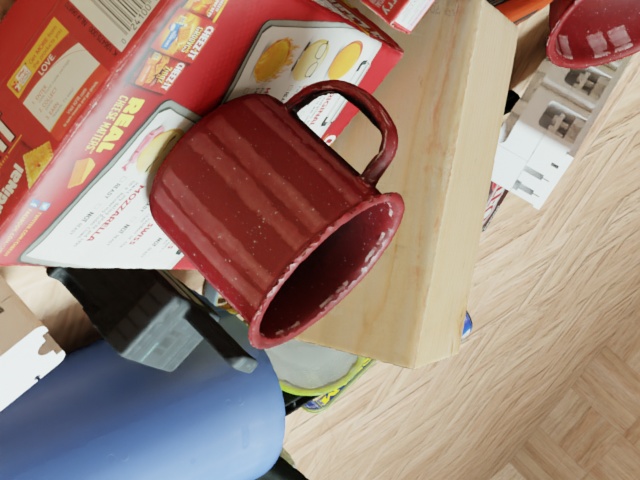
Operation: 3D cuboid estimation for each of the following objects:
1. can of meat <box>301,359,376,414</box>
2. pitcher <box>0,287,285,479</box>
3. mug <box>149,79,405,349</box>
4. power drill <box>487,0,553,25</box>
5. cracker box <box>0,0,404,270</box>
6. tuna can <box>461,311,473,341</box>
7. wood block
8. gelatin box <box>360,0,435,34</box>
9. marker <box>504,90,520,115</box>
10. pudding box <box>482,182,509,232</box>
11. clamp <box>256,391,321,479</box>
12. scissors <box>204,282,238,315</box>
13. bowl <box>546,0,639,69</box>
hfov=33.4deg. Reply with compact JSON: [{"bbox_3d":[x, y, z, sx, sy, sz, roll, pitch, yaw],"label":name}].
[{"bbox_3d":[0.004,0.111,1.017,0.102,0.057,0.084,-44,158,-5],"label":"can of meat"},{"bbox_3d":[-0.146,0.142,0.665,0.242,0.149,0.145,-20,151,-44],"label":"pitcher"},{"bbox_3d":[-0.015,-0.021,0.479,0.117,0.081,0.093,-50,161,15],"label":"mug"},{"bbox_3d":[0.100,-0.114,0.776,0.184,0.057,0.188,-32,155,-42],"label":"power drill"},{"bbox_3d":[-0.068,-0.066,0.518,0.164,0.072,0.213,-50,161,15],"label":"cracker box"},{"bbox_3d":[0.122,0.078,1.140,0.033,0.086,0.086,-42,159,-17],"label":"tuna can"},{"bbox_3d":[0.048,-0.038,0.636,0.090,0.090,0.206,-1,102,-67],"label":"wood block"},{"bbox_3d":[0.042,-0.163,0.545,0.089,0.073,0.030,-52,159,15],"label":"gelatin box"},{"bbox_3d":[0.133,-0.102,0.919,0.120,0.020,0.020,-31,155,-35],"label":"marker"},{"bbox_3d":[0.149,-0.048,1.022,0.089,0.039,0.114,-23,149,-47],"label":"pudding box"},{"bbox_3d":[-0.056,0.164,0.839,0.209,0.164,0.036,2,141,-15],"label":"clamp"},{"bbox_3d":[-0.056,-0.002,0.742,0.096,0.016,0.202,-42,160,-16],"label":"scissors"},{"bbox_3d":[0.226,-0.191,0.766,0.162,0.055,0.162,-20,161,-8],"label":"bowl"}]
